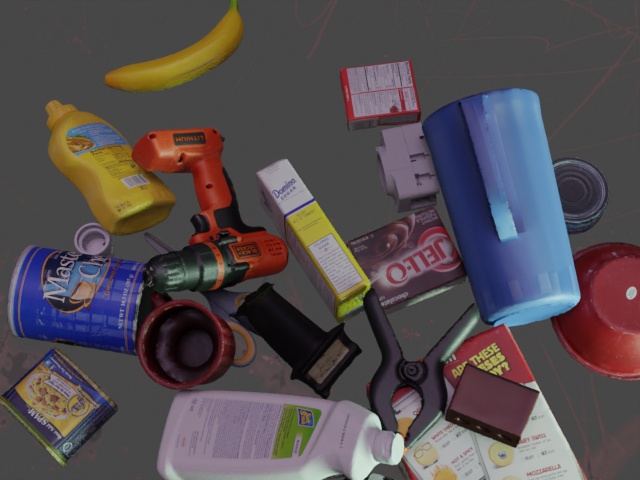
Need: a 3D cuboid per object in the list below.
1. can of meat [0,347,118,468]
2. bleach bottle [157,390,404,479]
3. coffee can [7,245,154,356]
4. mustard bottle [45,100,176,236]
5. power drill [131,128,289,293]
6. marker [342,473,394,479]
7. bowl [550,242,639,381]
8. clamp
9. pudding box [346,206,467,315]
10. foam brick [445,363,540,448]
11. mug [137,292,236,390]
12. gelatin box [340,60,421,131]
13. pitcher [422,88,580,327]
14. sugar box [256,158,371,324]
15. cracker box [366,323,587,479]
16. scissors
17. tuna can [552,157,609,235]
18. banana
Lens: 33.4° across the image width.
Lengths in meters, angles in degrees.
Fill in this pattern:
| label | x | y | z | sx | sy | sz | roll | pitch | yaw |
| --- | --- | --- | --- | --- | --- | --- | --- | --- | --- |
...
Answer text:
| label | x | y | z | sx | sy | sz | roll | pitch | yaw |
| --- | --- | --- | --- | --- | --- | --- | --- | --- | --- |
| can of meat | -0.279 | 0.176 | 1.140 | 0.102 | 0.057 | 0.084 | 40 | 73 | 15 |
| bleach bottle | -0.038 | 0.205 | 1.063 | 0.251 | 0.068 | 0.102 | 0 | 66 | 29 |
| coffee can | -0.253 | 0.066 | 1.157 | 0.140 | 0.103 | 0.103 | 8 | 69 | 4 |
| mustard bottle | -0.257 | -0.092 | 1.231 | 0.192 | 0.058 | 0.096 | 48 | 39 | 18 |
| power drill | -0.139 | -0.031 | 1.173 | 0.184 | 0.057 | 0.188 | -8 | 67 | -43 |
| marker | 0.079 | 0.248 | 1.052 | 0.121 | 0.020 | 0.020 | 15 | 69 | 19 |
| bowl | 0.335 | 0.068 | 1.166 | 0.162 | 0.055 | 0.162 | -1 | 68 | 1 |
| clamp | 0.084 | 0.128 | 1.084 | 0.120 | 0.039 | 0.171 | 14 | 69 | 15 |
| pudding box | 0.097 | 0.025 | 1.198 | 0.113 | 0.039 | 0.090 | -23 | 70 | -7 |
| foam brick | 0.170 | 0.165 | 1.058 | 0.078 | 0.053 | 0.051 | 20 | 69 | 12 |
| mug | -0.144 | 0.103 | 1.137 | 0.093 | 0.081 | 0.117 | -37 | 77 | 3 |
| gelatin box | 0.072 | -0.173 | 1.282 | 0.089 | 0.030 | 0.073 | -7 | 67 | -2 |
| pitcher | 0.198 | -0.036 | 1.153 | 0.149 | 0.145 | 0.243 | -2 | 72 | -32 |
| sugar box | -0.007 | 0.001 | 1.181 | 0.048 | 0.093 | 0.176 | -28 | 71 | -10 |
| cracker box | 0.165 | 0.219 | 1.104 | 0.164 | 0.072 | 0.214 | -23 | 69 | -7 |
| scissors | -0.131 | 0.072 | 1.197 | 0.202 | 0.016 | 0.096 | 24 | 73 | 10 |
| tuna can | 0.287 | -0.052 | 1.226 | 0.086 | 0.034 | 0.086 | -1 | 69 | 1 |
| banana | -0.165 | -0.225 | 1.307 | 0.197 | 0.037 | 0.070 | -33 | 54 | -12 |
